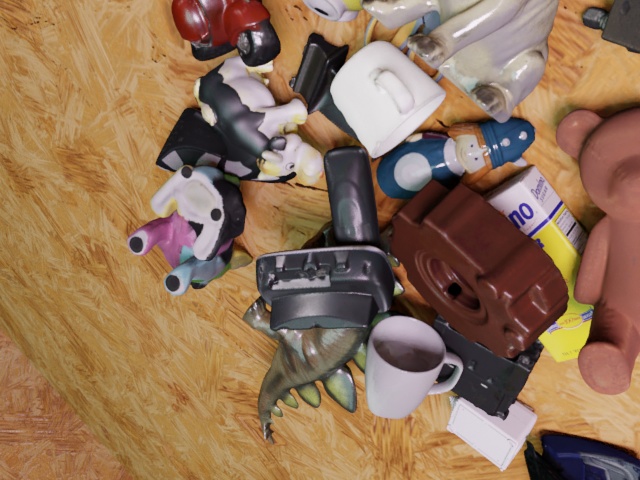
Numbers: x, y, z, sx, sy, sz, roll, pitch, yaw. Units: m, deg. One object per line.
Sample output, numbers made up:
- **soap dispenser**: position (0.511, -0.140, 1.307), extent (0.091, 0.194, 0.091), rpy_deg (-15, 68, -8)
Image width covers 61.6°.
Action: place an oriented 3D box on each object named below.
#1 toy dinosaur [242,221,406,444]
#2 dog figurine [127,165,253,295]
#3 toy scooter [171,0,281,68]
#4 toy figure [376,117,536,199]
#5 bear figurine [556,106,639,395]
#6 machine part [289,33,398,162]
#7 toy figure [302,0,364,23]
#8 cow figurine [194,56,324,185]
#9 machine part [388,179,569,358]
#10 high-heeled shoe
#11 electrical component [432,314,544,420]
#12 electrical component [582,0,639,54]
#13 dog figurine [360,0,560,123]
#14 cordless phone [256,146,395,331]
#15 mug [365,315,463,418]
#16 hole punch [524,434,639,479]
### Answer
- **toy dinosaur**: position (-0.003, 0.133, 0.717), extent (0.198, 0.105, 0.471), rpy_deg (43, 129, 5)
- **dog figurine**: position (-0.149, -0.009, 0.740), extent (0.108, 0.219, 0.191), rpy_deg (38, 100, 10)
- **toy scooter**: position (-0.109, -0.250, 0.541), extent (0.184, 0.075, 0.135), rpy_deg (33, 154, 52)
- **toy figure**: position (0.125, -0.076, 0.508), extent (0.155, 0.058, 0.064), rpy_deg (-15, 128, 45)
- **bear figurine**: position (0.241, -0.004, 0.389), extent (0.120, 0.132, 0.195), rpy_deg (-6, 109, 30)
- **machine part**: position (0.028, -0.146, 0.558), extent (0.139, 0.039, 0.084), rpy_deg (45, 134, 9)
- **toy figure**: position (-0.016, -0.269, 0.473), extent (0.180, 0.082, 0.089), rpy_deg (46, 141, 9)
- **cow figurine**: position (-0.066, -0.124, 0.589), extent (0.167, 0.098, 0.068), rpy_deg (58, 157, 14)
- **machine part**: position (0.135, 0.030, 0.493), extent (0.179, 0.056, 0.179), rpy_deg (48, 168, 14)
- **high-heeled shoe**: position (-0.132, -0.111, 0.730), extent (0.145, 0.086, 0.249), rpy_deg (30, 165, -22)
- **electrical component**: position (0.182, 0.124, 0.605), extent (0.115, 0.058, 0.134), rpy_deg (25, 134, 25)
- **electrical component**: position (0.210, -0.161, 0.344), extent (0.102, 0.045, 0.078), rpy_deg (-111, 27, -48)
- **dog figurine**: position (0.150, -0.195, 0.382), extent (0.190, 0.172, 0.121), rpy_deg (-49, 57, 20)
- **cordless phone**: position (-0.002, -0.002, 0.570), extent (0.147, 0.089, 0.184), rpy_deg (-5, 100, 19)
- **mug**: position (0.097, 0.149, 0.601), extent (0.110, 0.081, 0.107), rpy_deg (6, 129, -9)
- **hole punch**: position (0.303, 0.283, 0.606), extent (0.142, 0.092, 0.116), rpy_deg (66, 167, -21)
